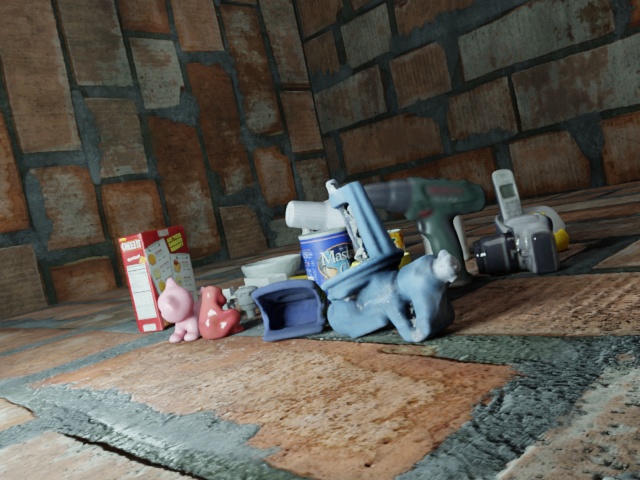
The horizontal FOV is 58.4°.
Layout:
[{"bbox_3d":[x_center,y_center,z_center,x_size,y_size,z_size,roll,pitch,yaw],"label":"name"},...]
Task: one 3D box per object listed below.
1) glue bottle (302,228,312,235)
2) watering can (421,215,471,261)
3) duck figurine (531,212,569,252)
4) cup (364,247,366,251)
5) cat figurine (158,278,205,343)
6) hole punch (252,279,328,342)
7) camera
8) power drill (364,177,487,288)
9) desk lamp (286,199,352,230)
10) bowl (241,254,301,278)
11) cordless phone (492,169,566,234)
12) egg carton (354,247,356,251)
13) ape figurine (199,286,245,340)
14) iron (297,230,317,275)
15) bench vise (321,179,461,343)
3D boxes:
[{"bbox_3d":[-0.027,0.019,1.563,0.037,0.173,0.078,-12,3,-5],"label":"glue bottle"},{"bbox_3d":[0.276,-0.042,1.307,0.101,0.194,0.173,-12,3,6],"label":"watering can"},{"bbox_3d":[0.452,-0.016,1.173,0.104,0.086,0.078,-9,5,45],"label":"duck figurine"},{"bbox_3d":[0.149,0.033,1.366,0.092,0.095,0.117,-12,3,-8],"label":"cup"},{"bbox_3d":[-0.245,0.123,1.052,0.067,0.118,0.128,-10,4,31],"label":"cat figurine"},{"bbox_3d":[-0.044,0.103,0.896,0.108,0.091,0.101,-12,3,9],"label":"hole punch"},{"bbox_3d":[0.343,0.008,1.019,0.136,0.101,0.143,-11,3,15],"label":"camera"},{"bbox_3d":[0.192,-0.014,1.013,0.230,0.208,0.075,-13,4,-12],"label":"power drill"},{"bbox_3d":[0.012,0.005,1.307,0.204,0.213,0.117,-13,4,-21],"label":"desk lamp"},{"bbox_3d":[-0.126,0.091,1.560,0.167,0.075,0.167,-12,3,1],"label":"bowl"},{"bbox_3d":[0.468,-0.078,1.306,0.148,0.185,0.094,-13,3,-12],"label":"cordless phone"},{"bbox_3d":[0.051,0.061,1.471,0.107,0.069,0.149,-15,4,-44],"label":"egg carton"},{"bbox_3d":[-0.182,0.125,1.009,0.076,0.092,0.077,-14,4,-29],"label":"ape figurine"},{"bbox_3d":[0.037,0.016,1.656,0.258,0.141,0.119,-11,3,12],"label":"iron"},{"bbox_3d":[0.086,0.017,0.749,0.206,0.220,0.122,-10,4,27],"label":"bench vise"}]
